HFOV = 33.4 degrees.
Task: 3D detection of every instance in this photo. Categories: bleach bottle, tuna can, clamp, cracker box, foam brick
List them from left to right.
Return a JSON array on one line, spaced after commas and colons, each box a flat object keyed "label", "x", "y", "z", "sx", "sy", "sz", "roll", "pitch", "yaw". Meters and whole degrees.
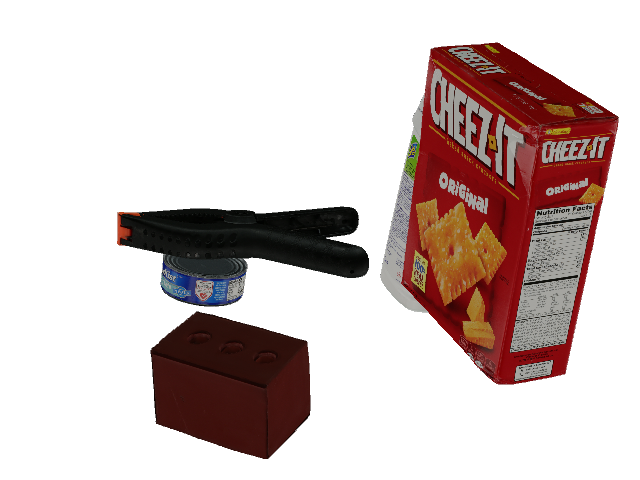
[{"label": "tuna can", "x": -0.118, "y": 0.035, "z": 1.076, "sx": 0.086, "sy": 0.034, "sz": 0.086, "roll": 8, "pitch": 18, "yaw": -3}, {"label": "foam brick", "x": -0.051, "y": 0.082, "z": 0.615, "sx": 0.078, "sy": 0.051, "sz": 0.052, "roll": 13, "pitch": 27, "yaw": 23}, {"label": "clamp", "x": -0.059, "y": -0.003, "z": 0.866, "sx": 0.210, "sy": 0.036, "sz": 0.164, "roll": 1, "pitch": 13, "yaw": -8}, {"label": "bleach bottle", "x": 0.123, "y": -0.056, "z": 1.141, "sx": 0.068, "sy": 0.251, "sz": 0.103, "roll": 0, "pitch": 23, "yaw": -22}, {"label": "cracker box", "x": 0.133, "y": -0.023, "z": 0.815, "sx": 0.072, "sy": 0.214, "sz": 0.164, "roll": -8, "pitch": 31, "yaw": -21}]
